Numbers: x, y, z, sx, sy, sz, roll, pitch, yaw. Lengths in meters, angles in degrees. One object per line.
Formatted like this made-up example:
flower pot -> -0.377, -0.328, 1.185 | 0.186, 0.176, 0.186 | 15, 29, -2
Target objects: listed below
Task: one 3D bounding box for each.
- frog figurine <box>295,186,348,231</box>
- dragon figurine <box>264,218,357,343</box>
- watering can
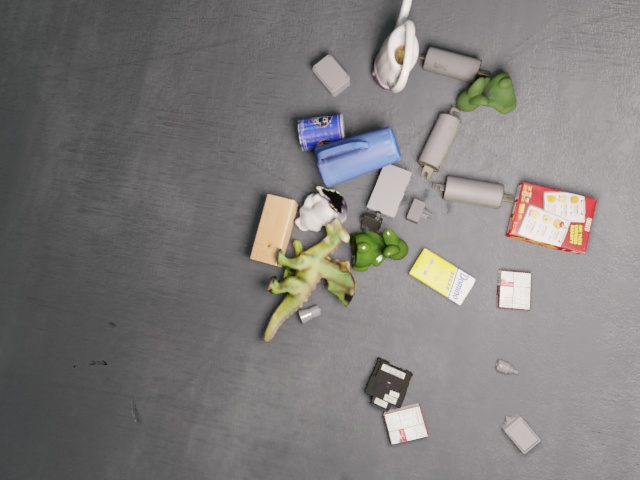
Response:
frog figurine -> 0.005, -0.081, 1.603 | 0.137, 0.125, 0.156 | 41, 125, 2
dragon figurine -> -0.014, 0.130, 1.533 | 0.243, 0.121, 0.411 | 12, 87, 17
watering can -> 0.241, -0.605, 1.583 | 0.104, 0.222, 0.351 | 8, 79, -12
